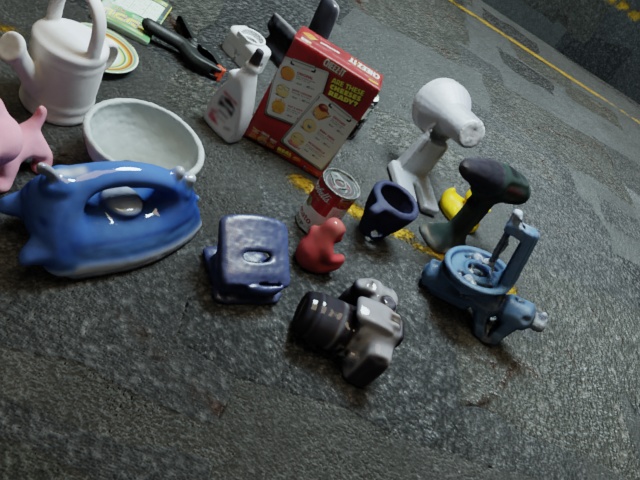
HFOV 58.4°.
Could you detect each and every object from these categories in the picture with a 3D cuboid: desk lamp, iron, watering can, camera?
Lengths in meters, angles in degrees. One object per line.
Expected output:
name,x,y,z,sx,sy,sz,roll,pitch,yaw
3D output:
desk lamp,0.239,-0.197,1.165,0.118,0.213,0.203,16,43,-25
iron,-0.236,-0.047,0.701,0.259,0.141,0.118,-11,58,-44
watering can,-0.348,-0.259,0.786,0.101,0.194,0.173,31,38,-8
camera,0.040,0.106,0.792,0.137,0.100,0.143,26,39,-14

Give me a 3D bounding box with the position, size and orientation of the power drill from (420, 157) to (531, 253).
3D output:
power drill,0.286,-0.067,1.073,0.230,0.208,0.075,-3,53,-40

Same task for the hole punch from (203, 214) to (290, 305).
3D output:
hole punch,-0.091,0.027,0.778,0.109,0.091,0.101,4,48,-35

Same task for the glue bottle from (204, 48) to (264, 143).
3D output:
glue bottle,-0.135,-0.248,0.959,0.078,0.173,0.037,43,38,8

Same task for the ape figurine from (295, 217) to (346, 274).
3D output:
ape figurine,0.008,0.003,0.879,0.076,0.092,0.077,0,51,-38

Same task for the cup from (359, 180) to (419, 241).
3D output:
cup,0.104,-0.039,0.995,0.091,0.095,0.118,49,39,14

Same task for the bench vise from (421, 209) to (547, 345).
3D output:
bench vise,0.305,0.056,0.953,0.208,0.219,0.121,28,39,-11

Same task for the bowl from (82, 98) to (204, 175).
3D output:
bowl,-0.255,-0.121,0.815,0.168,0.074,0.167,21,41,-19

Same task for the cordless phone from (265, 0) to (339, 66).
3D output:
cordless phone,-0.035,-0.465,1.247,0.147,0.185,0.094,46,39,12

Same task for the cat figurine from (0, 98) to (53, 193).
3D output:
cat figurine,-0.376,-0.122,0.687,0.067,0.117,0.128,36,38,-1

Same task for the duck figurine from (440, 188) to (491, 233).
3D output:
duck figurine,0.311,-0.078,1.203,0.104,0.086,0.078,48,39,13
